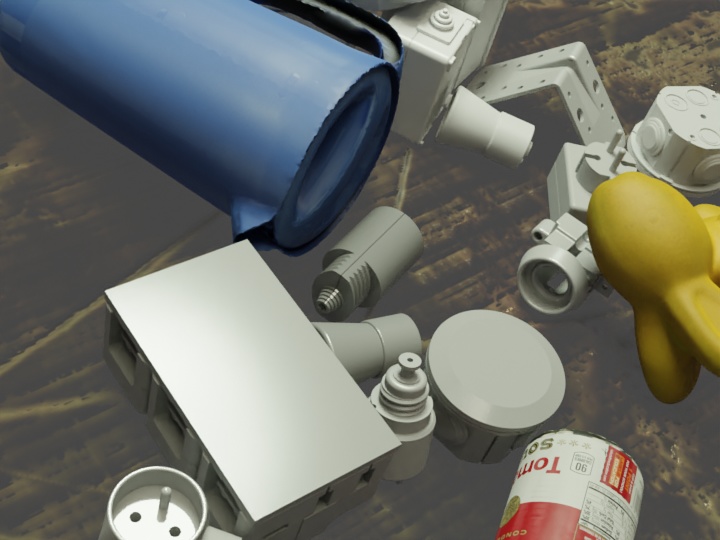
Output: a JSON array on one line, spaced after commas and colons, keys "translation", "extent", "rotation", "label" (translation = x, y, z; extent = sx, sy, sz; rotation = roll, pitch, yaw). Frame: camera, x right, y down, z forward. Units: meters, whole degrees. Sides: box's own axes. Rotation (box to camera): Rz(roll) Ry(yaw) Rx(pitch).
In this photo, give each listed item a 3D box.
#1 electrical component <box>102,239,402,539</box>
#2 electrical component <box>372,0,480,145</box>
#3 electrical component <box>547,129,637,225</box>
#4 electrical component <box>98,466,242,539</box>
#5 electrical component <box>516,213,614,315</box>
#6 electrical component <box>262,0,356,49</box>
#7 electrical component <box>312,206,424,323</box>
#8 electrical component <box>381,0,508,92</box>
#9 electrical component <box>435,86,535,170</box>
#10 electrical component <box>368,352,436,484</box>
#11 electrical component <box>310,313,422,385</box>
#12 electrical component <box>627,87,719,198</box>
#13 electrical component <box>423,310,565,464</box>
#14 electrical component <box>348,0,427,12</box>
[{"translation": [-0.062, 0.068, 0.570], "extent": [0.089, 0.061, 0.150], "rotation": [-22, 60, -31], "label": "electrical component"}, {"translation": [0.039, -0.150, 0.764], "extent": [0.061, 0.096, 0.061], "rotation": [27, 49, 7], "label": "electrical component"}, {"translation": [0.165, -0.062, 0.740], "extent": [0.047, 0.076, 0.065], "rotation": [11, 48, -8], "label": "electrical component"}, {"translation": [-0.080, 0.135, 0.498], "extent": [0.079, 0.077, 0.044], "rotation": [20, 48, 1], "label": "electrical component"}, {"translation": [0.133, -0.001, 0.700], "extent": [0.066, 0.048, 0.055], "rotation": [37, 43, 15], "label": "electrical component"}, {"translation": [-0.041, -0.185, 0.794], "extent": [0.096, 0.061, 0.061], "rotation": [2, 50, -15], "label": "electrical component"}, {"translation": [0.000, 0.000, 0.660], "extent": [0.043, 0.043, 0.081], "rotation": [34, 50, 13], "label": "electrical component"}, {"translation": [0.066, -0.202, 0.806], "extent": [0.078, 0.113, 0.057], "rotation": [34, 52, 13], "label": "electrical component"}, {"translation": [0.092, -0.100, 0.776], "extent": [0.065, 0.044, 0.044], "rotation": [24, 48, -2], "label": "electrical component"}, {"translation": [0.021, 0.078, 0.581], "extent": [0.040, 0.078, 0.040], "rotation": [6, 35, -4], "label": "electrical component"}, {"translation": [0.003, 0.047, 0.623], "extent": [0.065, 0.044, 0.044], "rotation": [-10, 54, -30], "label": "electrical component"}, {"translation": [0.248, -0.098, 0.812], "extent": [0.080, 0.051, 0.080], "rotation": [8, 49, -10], "label": "electrical component"}, {"translation": [0.073, 0.067, 0.619], "extent": [0.080, 0.051, 0.080], "rotation": [8, 49, -10], "label": "electrical component"}, {"translation": [0.015, -0.217, 0.741], "extent": [0.095, 0.059, 0.053], "rotation": [14, 44, 31], "label": "electrical component"}]
